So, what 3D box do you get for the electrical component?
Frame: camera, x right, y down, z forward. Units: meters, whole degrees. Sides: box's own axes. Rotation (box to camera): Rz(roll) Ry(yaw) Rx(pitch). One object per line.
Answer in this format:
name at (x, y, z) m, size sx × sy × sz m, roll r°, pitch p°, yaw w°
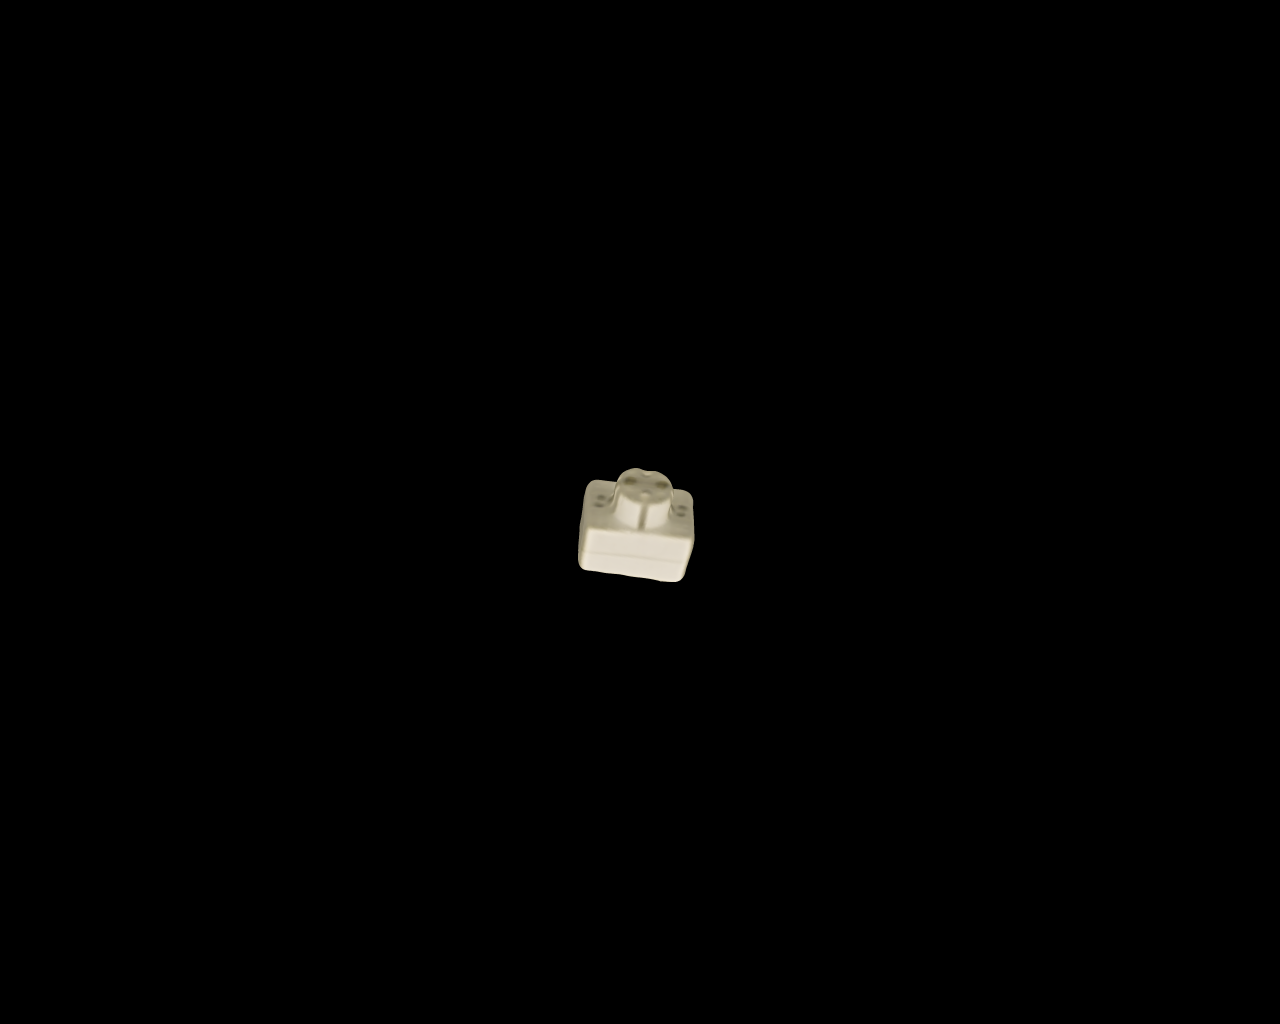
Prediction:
electrical component at (0.001, -0.003, 0.650) m, size 0.066 × 0.076 × 0.047 m, roll 7°, pitch 40°, yaw -6°
